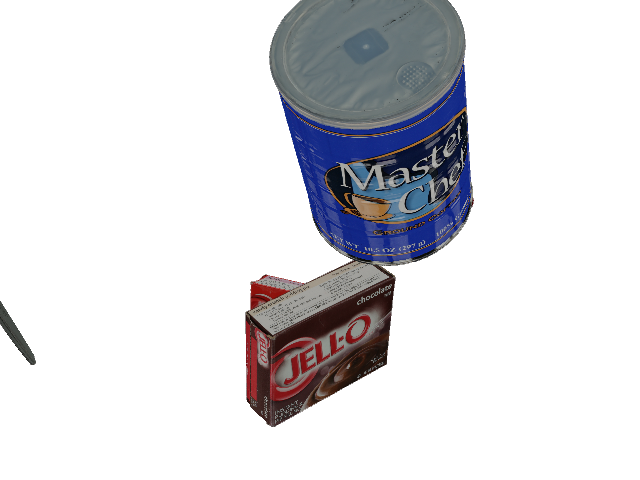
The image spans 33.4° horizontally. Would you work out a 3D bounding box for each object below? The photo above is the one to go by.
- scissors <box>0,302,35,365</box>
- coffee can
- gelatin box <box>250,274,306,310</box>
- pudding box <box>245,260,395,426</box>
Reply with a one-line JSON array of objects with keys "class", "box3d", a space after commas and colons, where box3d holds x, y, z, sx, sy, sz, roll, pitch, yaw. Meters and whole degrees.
[{"class": "scissors", "box3d": [-0.338, 0.027, 1.072, 0.016, 0.201, 0.096, -26, 27, 22]}, {"class": "coffee can", "box3d": [0.034, -0.065, 0.611, 0.103, 0.103, 0.140, 0, -32, 10]}, {"class": "gelatin box", "box3d": [-0.022, 0.077, 0.977, 0.089, 0.073, 0.030, 12, 19, 25]}, {"class": "pudding box", "box3d": [-0.001, 0.071, 0.772, 0.113, 0.090, 0.039, -27, 48, -31]}]
